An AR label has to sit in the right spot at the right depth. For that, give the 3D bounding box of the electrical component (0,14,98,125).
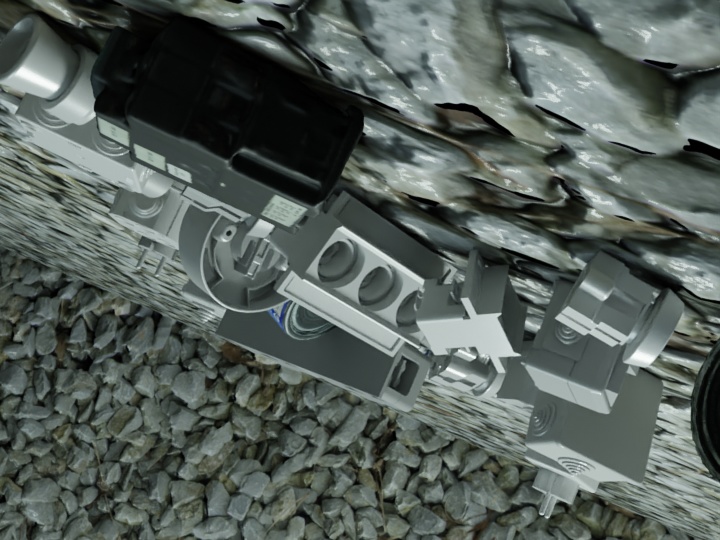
[{"bbox_3d":[-0.177,-0.115,0.624,0.045,0.045,0.055,13,166,48],"label":"electrical component"}]

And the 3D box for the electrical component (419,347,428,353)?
[{"bbox_3d":[0.023,0.051,1.017,0.078,0.058,0.057,19,172,27],"label":"electrical component"}]

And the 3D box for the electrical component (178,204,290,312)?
[{"bbox_3d":[-0.075,-0.020,0.759,0.099,0.099,0.064,32,174,-41],"label":"electrical component"}]

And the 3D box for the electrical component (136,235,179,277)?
[{"bbox_3d":[-0.181,-0.032,0.997,0.066,0.076,0.047,23,170,6],"label":"electrical component"}]

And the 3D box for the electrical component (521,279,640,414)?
[{"bbox_3d":[0.147,0.051,0.694,0.061,0.061,0.096,20,170,21],"label":"electrical component"}]

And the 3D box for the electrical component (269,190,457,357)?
[{"bbox_3d":[0.000,0.000,0.746,0.121,0.078,0.063,32,-174,-41],"label":"electrical component"}]

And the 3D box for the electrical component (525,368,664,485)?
[{"bbox_3d":[0.184,0.114,0.849,0.100,0.099,0.048,28,157,-23],"label":"electrical component"}]

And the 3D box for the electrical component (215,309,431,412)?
[{"bbox_3d":[-0.020,0.041,0.918,0.186,0.105,0.060,17,168,37],"label":"electrical component"}]

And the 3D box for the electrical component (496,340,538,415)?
[{"bbox_3d":[0.186,0.108,0.933,0.113,0.057,0.078,25,171,-7],"label":"electrical component"}]

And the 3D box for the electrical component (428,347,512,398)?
[{"bbox_3d":[0.103,0.084,0.995,0.057,0.058,0.078,24,153,-13],"label":"electrical component"}]

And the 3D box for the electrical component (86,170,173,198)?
[{"bbox_3d":[-0.173,-0.081,0.820,0.044,0.044,0.065,18,173,34],"label":"electrical component"}]

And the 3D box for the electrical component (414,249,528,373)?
[{"bbox_3d":[0.074,0.030,0.722,0.064,0.042,0.081,-7,136,24],"label":"electrical component"}]

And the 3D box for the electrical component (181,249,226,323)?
[{"bbox_3d":[-0.120,0.009,1.015,0.061,0.096,0.061,21,171,14],"label":"electrical component"}]

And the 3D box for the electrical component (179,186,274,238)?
[{"bbox_3d":[-0.071,-0.055,0.659,0.057,0.058,0.078,29,169,-12],"label":"electrical component"}]

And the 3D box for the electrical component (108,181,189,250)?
[{"bbox_3d":[-0.174,-0.055,0.932,0.080,0.051,0.080,23,171,4],"label":"electrical component"}]

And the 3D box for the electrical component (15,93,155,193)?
[{"bbox_3d":[-0.177,-0.095,0.720,0.100,0.048,0.100,25,171,-5],"label":"electrical component"}]

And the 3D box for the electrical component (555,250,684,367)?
[{"bbox_3d":[0.145,0.022,0.598,0.055,0.048,0.066,31,171,7],"label":"electrical component"}]

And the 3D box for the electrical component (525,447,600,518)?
[{"bbox_3d":[0.174,0.179,0.935,0.047,0.075,0.083,19,169,30],"label":"electrical component"}]
